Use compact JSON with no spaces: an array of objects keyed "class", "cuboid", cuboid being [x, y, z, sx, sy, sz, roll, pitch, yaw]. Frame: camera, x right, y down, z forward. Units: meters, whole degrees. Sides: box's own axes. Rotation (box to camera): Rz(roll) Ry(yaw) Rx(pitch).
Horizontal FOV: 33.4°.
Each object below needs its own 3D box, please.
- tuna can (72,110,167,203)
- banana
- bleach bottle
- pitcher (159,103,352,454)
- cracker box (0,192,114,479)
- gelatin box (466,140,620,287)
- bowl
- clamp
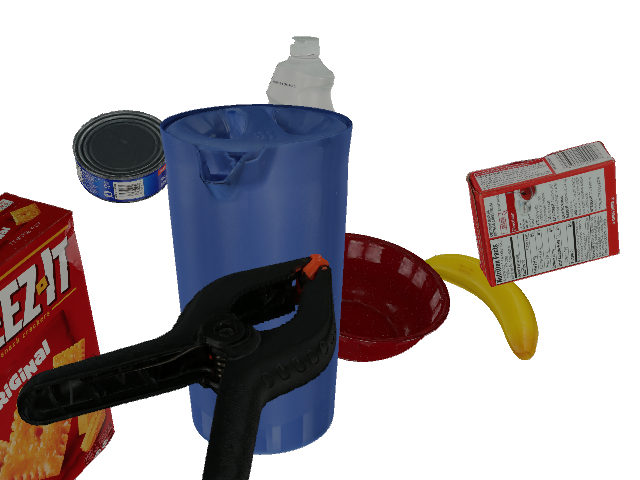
[{"class":"tuna can","cuboid":[-0.171,-0.073,0.931,0.086,0.086,0.034,0,-41,-4]},{"class":"banana","cuboid":[0.173,0.060,1.118,0.069,0.037,0.198,-38,40,-13]},{"class":"bleach bottle","cuboid":[-0.015,-0.088,1.136,0.103,0.251,0.067,16,21,37]},{"class":"pitcher","cuboid":[-0.040,0.023,0.784,0.149,0.243,0.145,-11,22,-28]},{"class":"cracker box","cuboid":[-0.227,0.101,0.746,0.072,0.214,0.164,13,36,22]},{"class":"gelatin box","cuboid":[0.142,-0.017,0.676,0.089,0.073,0.030,-14,34,1]},{"class":"bowl","cuboid":[0.032,0.060,0.963,0.162,0.055,0.162,9,33,-6]},{"class":"clamp","cuboid":[-0.040,0.063,0.502,0.120,0.039,0.171,34,49,29]}]
